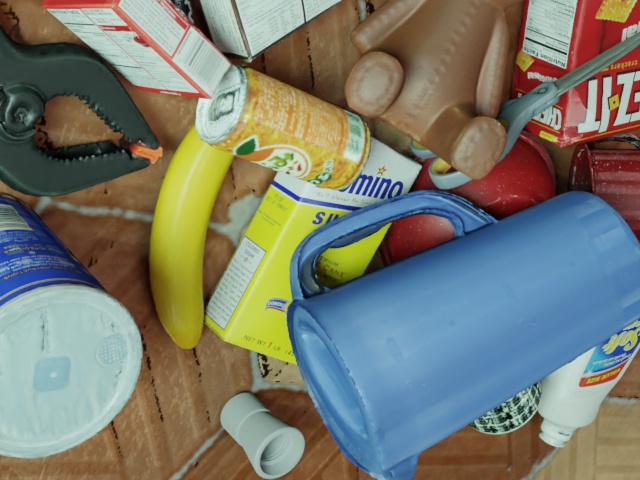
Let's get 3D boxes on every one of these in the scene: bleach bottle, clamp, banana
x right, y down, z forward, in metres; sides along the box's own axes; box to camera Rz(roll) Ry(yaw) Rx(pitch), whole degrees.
[{"bbox_3d":[0.275,0.086,1.024,0.102,0.068,0.251,4,113,-36],"label":"bleach bottle"},{"bbox_3d":[-0.179,-0.086,0.611,0.209,0.036,0.165,7,108,-41],"label":"clamp"},{"bbox_3d":[-0.081,-0.014,0.722,0.069,0.037,0.198,10,108,-38],"label":"banana"}]

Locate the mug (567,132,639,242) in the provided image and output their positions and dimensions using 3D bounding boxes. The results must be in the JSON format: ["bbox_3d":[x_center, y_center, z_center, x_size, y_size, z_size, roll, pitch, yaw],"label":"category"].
[{"bbox_3d":[0.260,-0.046,0.912,0.081,0.117,0.093,0,145,1],"label":"mug"}]

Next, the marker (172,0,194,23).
[{"bbox_3d":[-0.090,-0.149,0.656,0.020,0.020,0.121,-26,126,-23],"label":"marker"}]

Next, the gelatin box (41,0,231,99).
[{"bbox_3d":[-0.106,-0.121,0.620,0.089,0.073,0.030,42,70,-41],"label":"gelatin box"}]

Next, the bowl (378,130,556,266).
[{"bbox_3d":[0.129,-0.008,0.845,0.162,0.055,0.162,-12,126,-17],"label":"bowl"}]

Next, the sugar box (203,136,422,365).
[{"bbox_3d":[-0.005,0.001,0.781,0.093,0.048,0.176,23,100,-42],"label":"sugar box"}]

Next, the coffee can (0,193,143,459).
[{"bbox_3d":[-0.177,0.044,0.612,0.102,0.140,0.103,-17,123,-29],"label":"coffee can"}]

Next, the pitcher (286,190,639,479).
[{"bbox_3d":[0.103,0.048,0.753,0.242,0.145,0.149,-25,133,-16],"label":"pitcher"}]

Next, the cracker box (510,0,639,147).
[{"bbox_3d":[0.243,-0.193,0.843,0.163,0.072,0.214,-14,122,-30],"label":"cracker box"}]

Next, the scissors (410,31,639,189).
[{"bbox_3d":[0.148,-0.105,0.792,0.201,0.096,0.016,-40,123,-17],"label":"scissors"}]

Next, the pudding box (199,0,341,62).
[{"bbox_3d":[-0.037,-0.180,0.656,0.089,0.039,0.113,-38,128,-29],"label":"pudding box"}]
